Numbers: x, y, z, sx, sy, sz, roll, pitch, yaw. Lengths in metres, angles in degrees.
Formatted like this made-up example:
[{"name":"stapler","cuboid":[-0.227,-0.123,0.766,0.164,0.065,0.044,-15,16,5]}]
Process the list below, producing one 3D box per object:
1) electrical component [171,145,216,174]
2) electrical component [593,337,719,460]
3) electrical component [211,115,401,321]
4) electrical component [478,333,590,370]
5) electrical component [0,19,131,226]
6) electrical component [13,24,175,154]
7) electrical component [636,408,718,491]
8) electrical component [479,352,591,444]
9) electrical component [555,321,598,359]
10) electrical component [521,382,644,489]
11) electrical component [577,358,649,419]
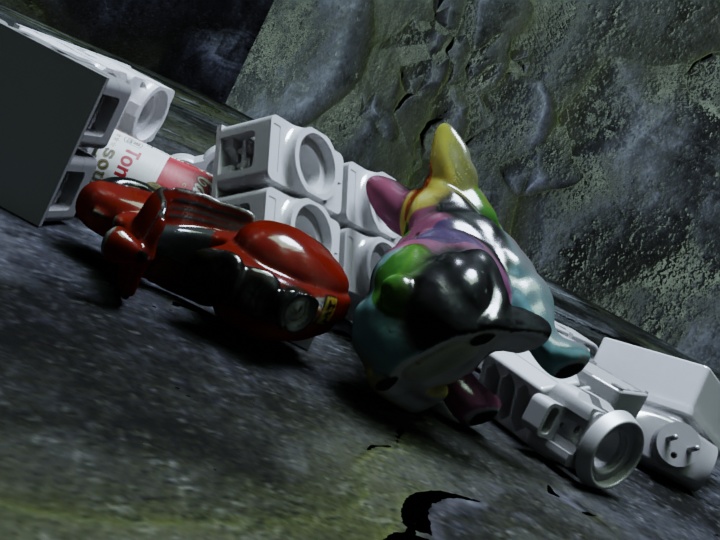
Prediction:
[{"name":"electrical component","cuboid":[-0.128,-0.095,1.027,0.138,0.052,0.073,-13,13,-4]},{"name":"electrical component","cuboid":[0.275,0.118,0.982,0.109,0.056,0.109,16,-18,41]},{"name":"electrical component","cuboid":[-0.030,-0.035,0.828,0.060,0.105,0.186,-8,-20,33]},{"name":"electrical component","cuboid":[0.154,0.078,1.005,0.109,0.056,0.109,28,7,13]},{"name":"electrical component","cuboid":[-0.261,-0.119,0.721,0.186,0.105,0.060,27,7,5]},{"name":"electrical component","cuboid":[-0.219,-0.115,0.844,0.060,0.105,0.186,28,7,10]},{"name":"electrical component","cuboid":[0.258,0.146,0.893,0.077,0.044,0.079,27,-14,4]},{"name":"electrical component","cuboid":[0.138,0.090,0.806,0.077,0.047,0.066,-5,25,-33]},{"name":"electrical component","cuboid":[0.200,0.082,1.158,0.095,0.053,0.059,23,8,-27]},{"name":"electrical component","cuboid":[0.159,0.116,0.749,0.078,0.058,0.057,22,5,-39]},{"name":"electrical component","cuboid":[0.186,0.110,0.874,0.062,0.061,0.096,31,8,30]}]
